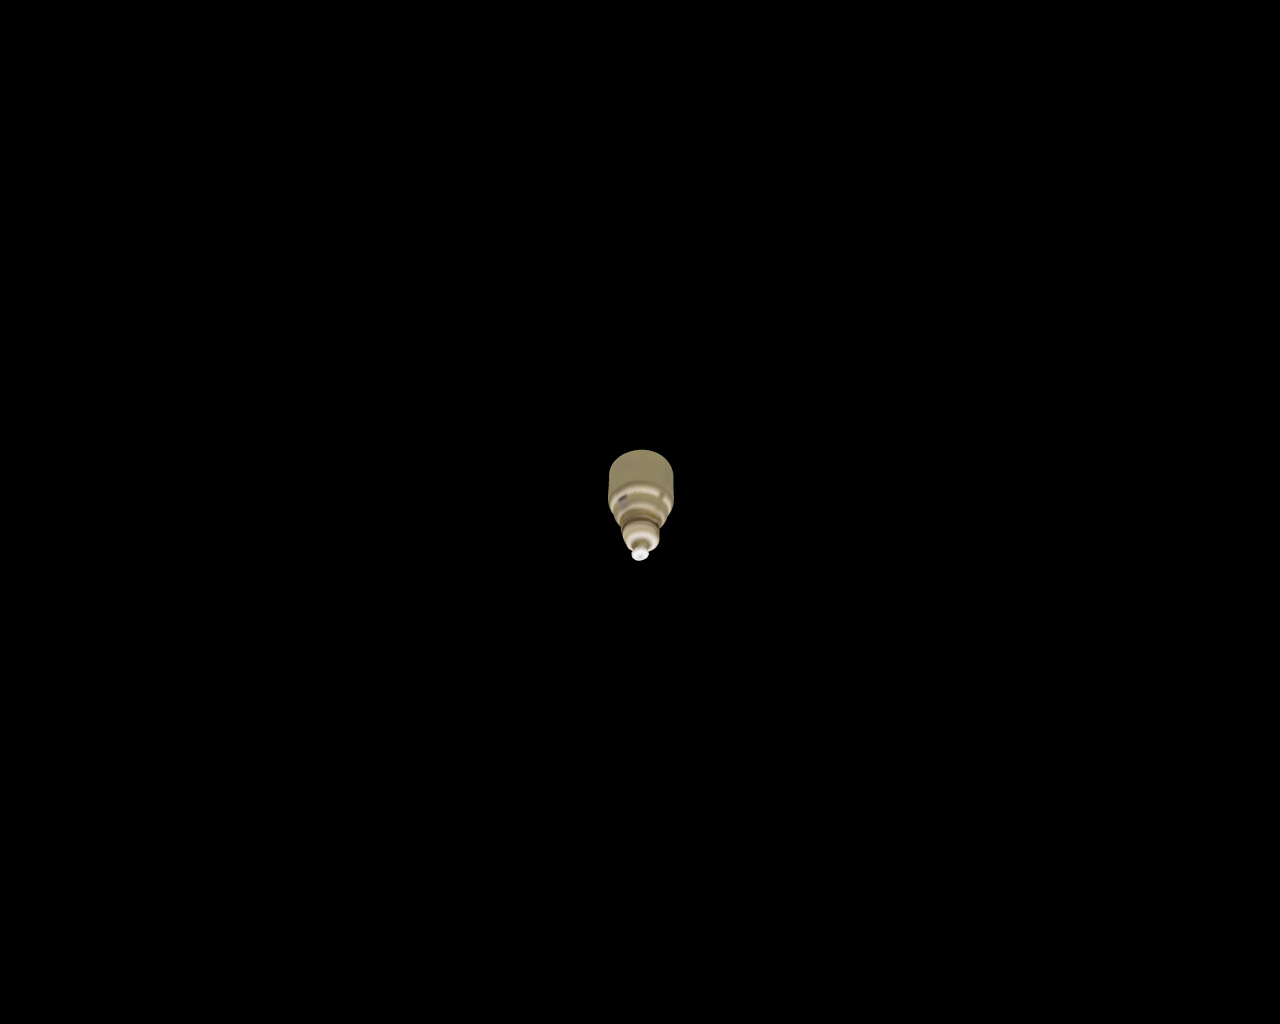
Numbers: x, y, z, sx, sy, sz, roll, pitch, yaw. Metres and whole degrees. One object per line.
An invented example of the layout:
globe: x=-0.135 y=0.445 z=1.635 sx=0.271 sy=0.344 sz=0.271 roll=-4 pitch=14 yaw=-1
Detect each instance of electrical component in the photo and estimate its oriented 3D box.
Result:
electrical component: x=0.001 y=-0.003 z=0.650 sx=0.040 sy=0.078 sz=0.040 roll=0 pitch=-42 yaw=0
